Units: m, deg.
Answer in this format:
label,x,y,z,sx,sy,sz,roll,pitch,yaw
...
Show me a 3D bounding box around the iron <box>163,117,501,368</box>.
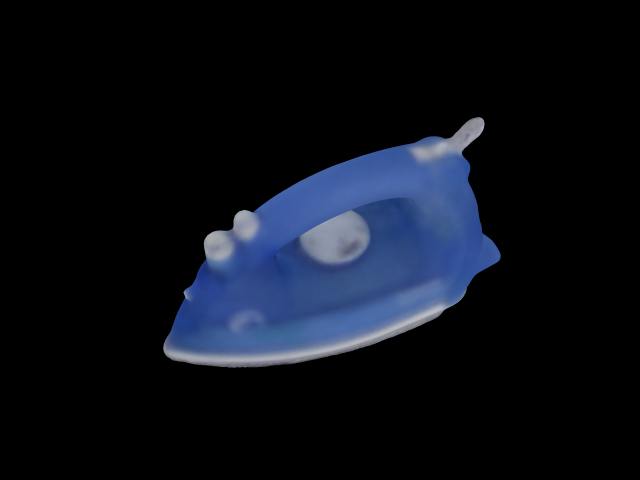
label,x,y,z,sx,sy,sz,roll,pitch,yaw
iron,0.004,0.001,0.400,0.259,0.141,0.118,-21,55,-15
